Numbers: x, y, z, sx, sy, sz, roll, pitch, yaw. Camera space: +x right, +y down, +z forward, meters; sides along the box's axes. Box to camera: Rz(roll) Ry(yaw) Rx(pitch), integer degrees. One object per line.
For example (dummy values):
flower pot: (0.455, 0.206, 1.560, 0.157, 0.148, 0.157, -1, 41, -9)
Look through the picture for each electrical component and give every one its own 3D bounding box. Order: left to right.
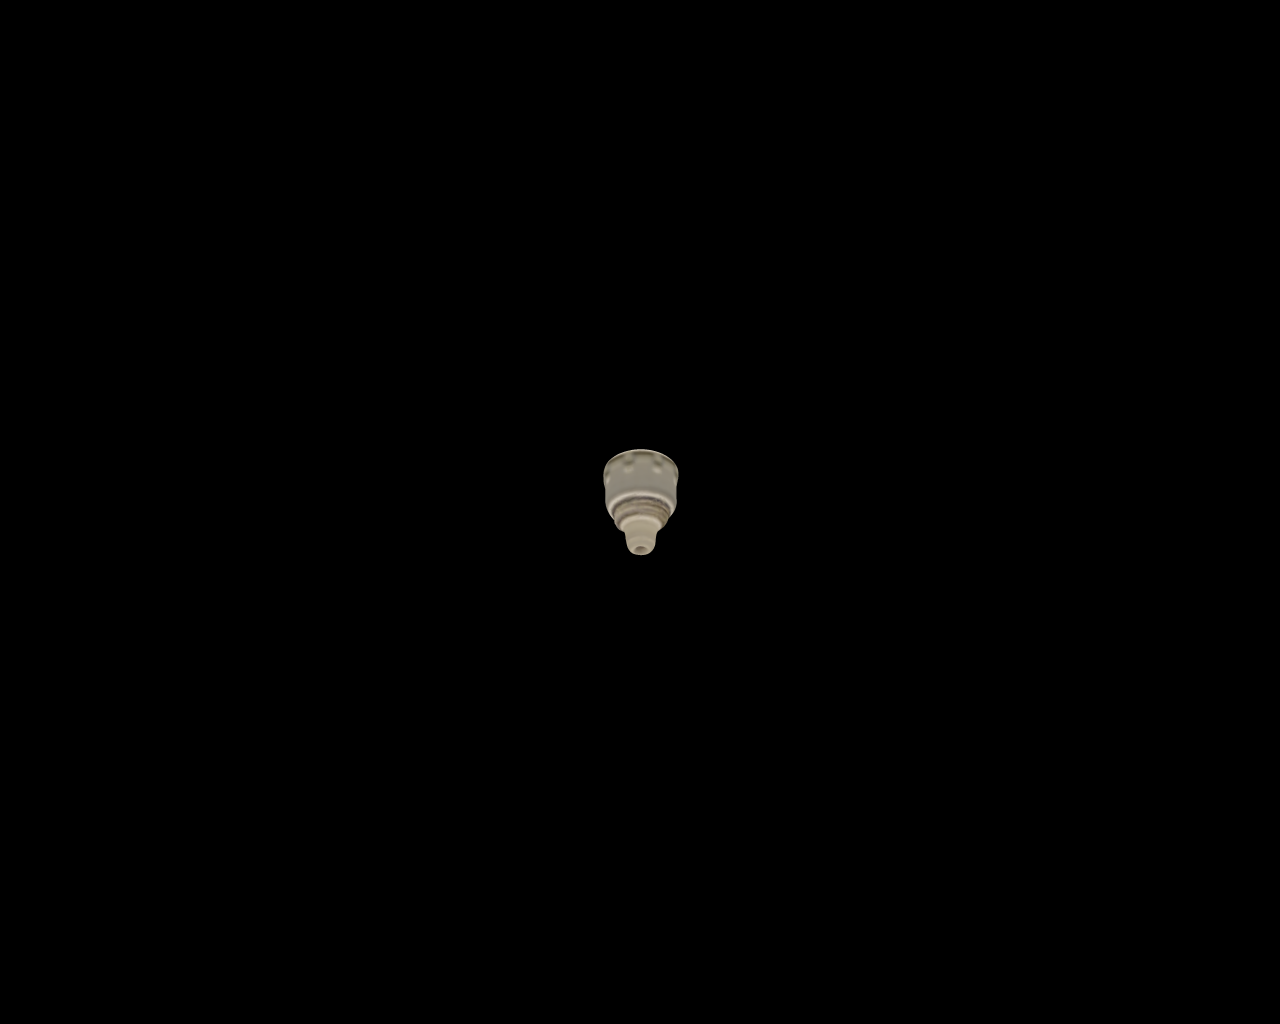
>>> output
electrical component: (0.001, -0.003, 0.650, 0.048, 0.062, 0.048, 0, -31, 0)
